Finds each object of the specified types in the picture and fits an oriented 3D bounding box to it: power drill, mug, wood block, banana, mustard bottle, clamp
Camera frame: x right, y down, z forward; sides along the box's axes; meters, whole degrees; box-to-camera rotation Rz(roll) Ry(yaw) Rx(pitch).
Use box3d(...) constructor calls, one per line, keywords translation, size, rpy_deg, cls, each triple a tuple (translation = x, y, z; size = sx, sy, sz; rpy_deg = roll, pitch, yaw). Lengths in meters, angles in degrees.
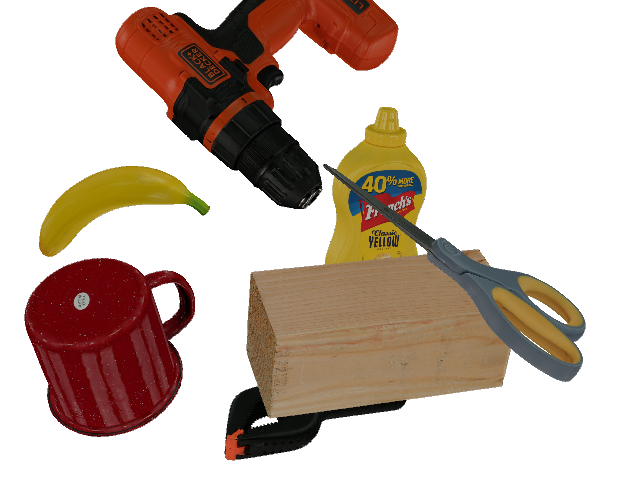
box3d(translation=(-0.027, -0.125, 0.779), size=(0.187, 0.184, 0.057), rpy_deg=(-39, -10, -37), cls="power drill")
box3d(translation=(-0.133, 0.060, 0.699), size=(0.117, 0.081, 0.093), rpy_deg=(-30, 47, -22), cls="mug")
box3d(translation=(0.048, 0.076, 0.900), size=(0.205, 0.090, 0.091), rpy_deg=(-5, 35, -16), cls="wood block")
box3d(translation=(-0.203, -0.031, 1.010), size=(0.198, 0.069, 0.037), rpy_deg=(-13, 19, 27), cls="banana")
box3d(translation=(0.059, -0.040, 1.078), size=(0.096, 0.192, 0.058), rpy_deg=(-2, 22, -19), cls="mustard bottle")
box3d(translation=(-0.018, 0.171, 1.097), size=(0.165, 0.036, 0.209), rpy_deg=(17, 28, 24), cls="clamp")

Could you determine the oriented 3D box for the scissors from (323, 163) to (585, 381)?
box3d(translation=(0.094, 0.012, 0.683), size=(0.202, 0.016, 0.096), rpy_deg=(45, 30, 22), cls="scissors")
